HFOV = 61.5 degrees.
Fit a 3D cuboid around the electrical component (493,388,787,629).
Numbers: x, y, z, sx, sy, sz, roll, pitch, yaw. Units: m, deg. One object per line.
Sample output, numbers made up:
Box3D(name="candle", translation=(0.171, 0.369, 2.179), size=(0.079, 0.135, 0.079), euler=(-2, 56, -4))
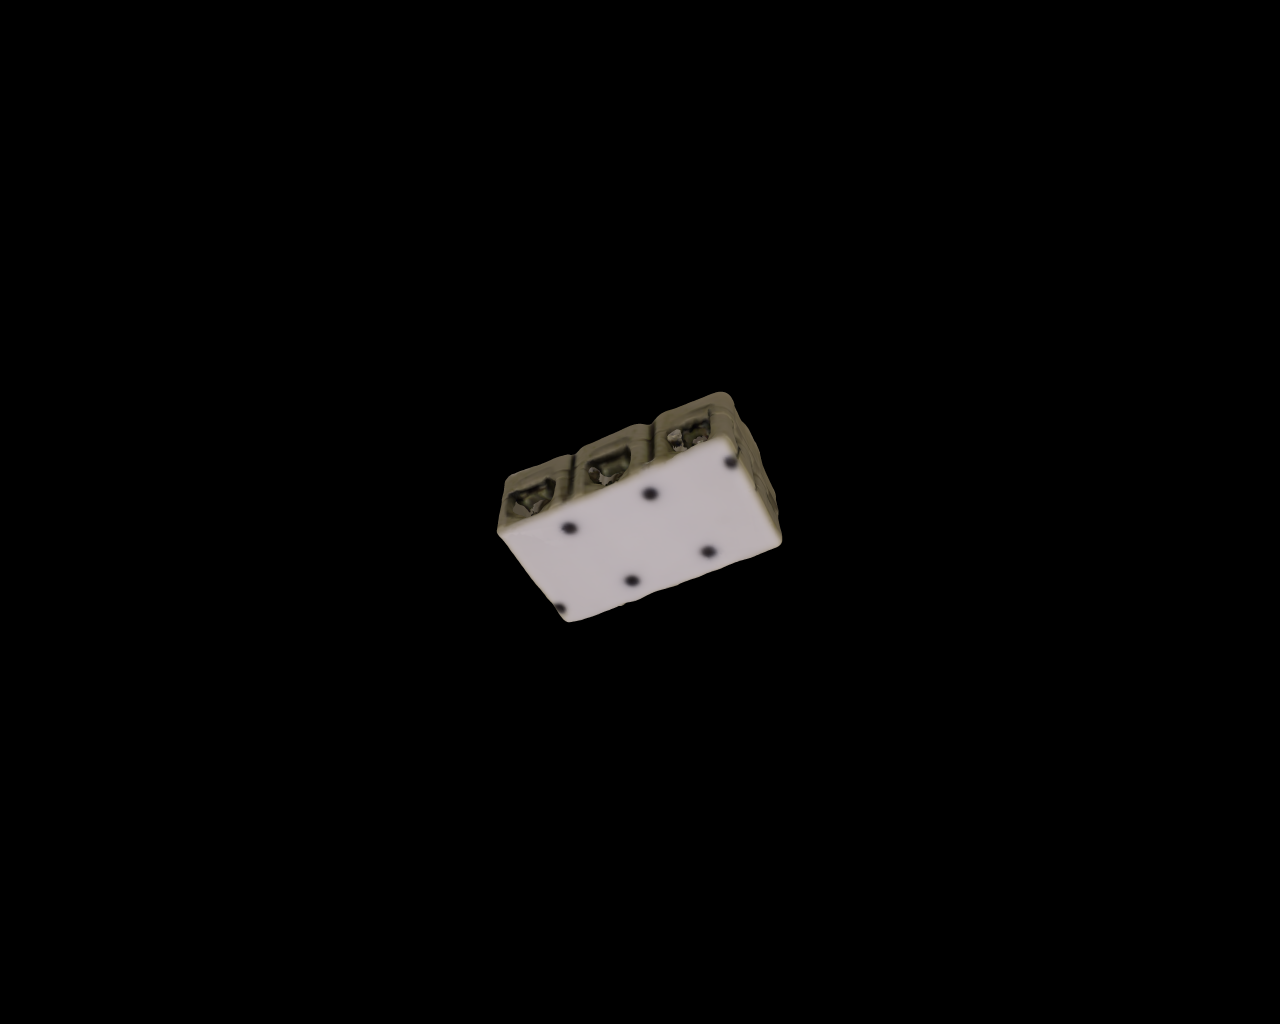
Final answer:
Box3D(name="electrical component", translation=(0.001, -0.003, 0.650), size=(0.150, 0.089, 0.062), euler=(-21, 34, 15))
